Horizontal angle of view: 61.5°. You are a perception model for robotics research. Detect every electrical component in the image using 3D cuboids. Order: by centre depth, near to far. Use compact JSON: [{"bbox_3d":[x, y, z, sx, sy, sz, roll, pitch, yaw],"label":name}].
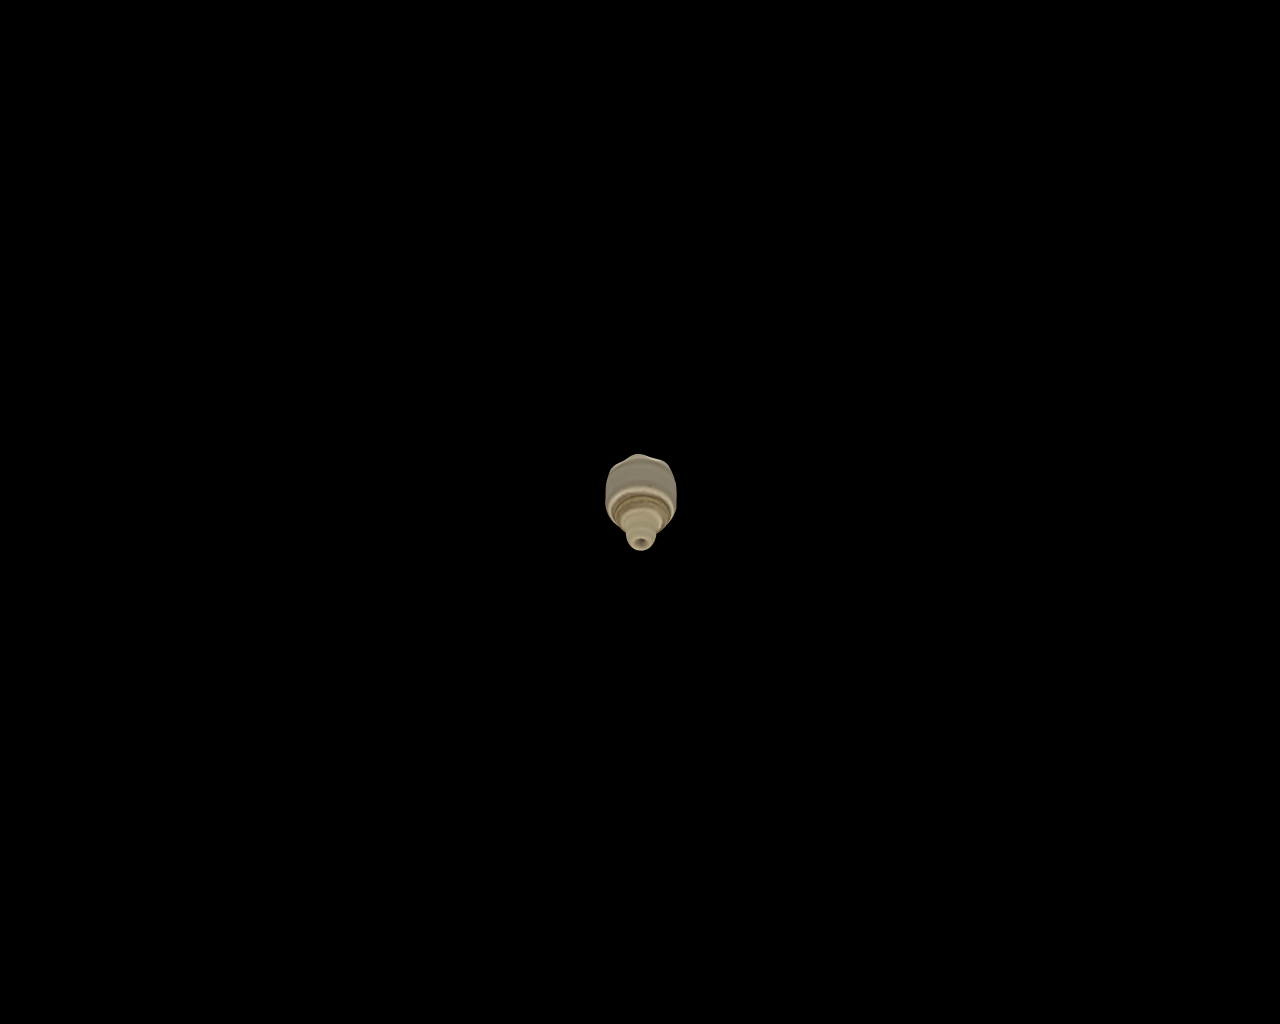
[{"bbox_3d":[0.001,-0.003,0.650,0.043,0.043,0.062,0,45,0],"label":"electrical component"}]
